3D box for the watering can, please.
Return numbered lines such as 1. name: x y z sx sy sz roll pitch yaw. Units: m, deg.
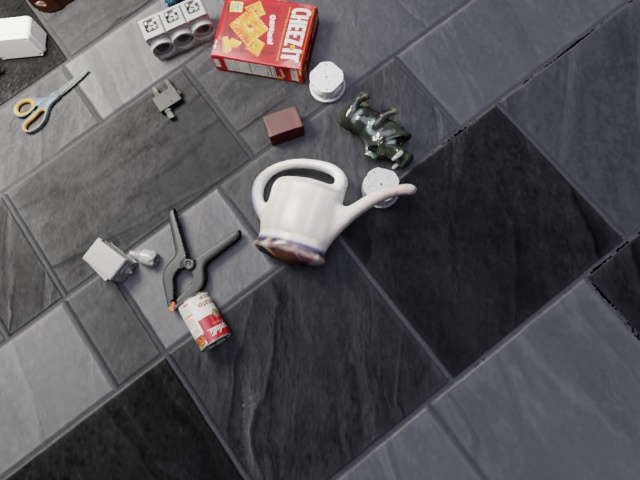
1. watering can: 0.003 -0.052 1.032 0.348 0.103 0.227 12 77 24
